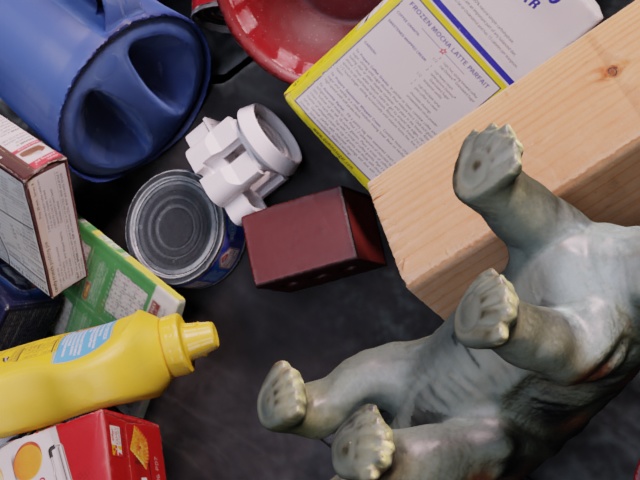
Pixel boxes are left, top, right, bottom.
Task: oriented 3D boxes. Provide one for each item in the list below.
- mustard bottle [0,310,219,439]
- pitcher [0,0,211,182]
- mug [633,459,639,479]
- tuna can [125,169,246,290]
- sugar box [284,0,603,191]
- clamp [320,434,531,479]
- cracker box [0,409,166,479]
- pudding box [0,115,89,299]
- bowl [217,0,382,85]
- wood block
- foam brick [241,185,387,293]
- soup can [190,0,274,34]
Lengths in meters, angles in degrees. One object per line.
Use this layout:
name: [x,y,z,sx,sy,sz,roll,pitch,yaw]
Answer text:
mustard bottle: [-0.160,0.088,0.705,0.191,0.096,0.058,-16,98,3]
pitcher: [-0.204,-0.166,0.779,0.243,0.144,0.149,39,104,26]
mug: [0.234,0.138,0.573,0.117,0.081,0.093,12,90,26]
tuna can: [-0.097,-0.008,0.769,0.086,0.033,0.086,-3,84,25]
sugar box: [0.072,-0.113,0.646,0.176,0.048,0.093,-39,102,22]
clamp: [0.095,0.108,0.666,0.210,0.036,0.164,8,87,22]
cracker box: [-0.194,0.220,0.685,0.214,0.072,0.164,-21,65,22]
pudding box: [-0.210,-0.025,0.748,0.090,0.039,0.113,30,142,28]
bowl: [0.014,-0.178,0.686,0.162,0.055,0.162,5,115,11]
wood block: [0.143,-0.039,0.616,0.206,0.090,0.091,-34,46,18]
foam brick: [-0.005,0.001,0.714,0.078,0.053,0.051,-17,78,23]
soup can: [-0.056,-0.204,0.751,0.069,0.068,0.102,-2,83,25]
